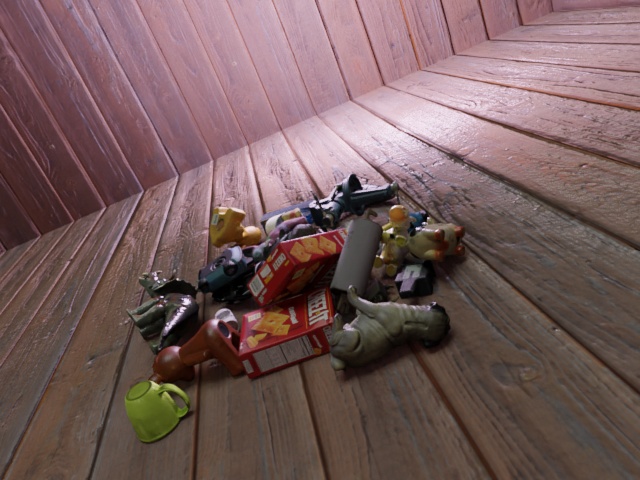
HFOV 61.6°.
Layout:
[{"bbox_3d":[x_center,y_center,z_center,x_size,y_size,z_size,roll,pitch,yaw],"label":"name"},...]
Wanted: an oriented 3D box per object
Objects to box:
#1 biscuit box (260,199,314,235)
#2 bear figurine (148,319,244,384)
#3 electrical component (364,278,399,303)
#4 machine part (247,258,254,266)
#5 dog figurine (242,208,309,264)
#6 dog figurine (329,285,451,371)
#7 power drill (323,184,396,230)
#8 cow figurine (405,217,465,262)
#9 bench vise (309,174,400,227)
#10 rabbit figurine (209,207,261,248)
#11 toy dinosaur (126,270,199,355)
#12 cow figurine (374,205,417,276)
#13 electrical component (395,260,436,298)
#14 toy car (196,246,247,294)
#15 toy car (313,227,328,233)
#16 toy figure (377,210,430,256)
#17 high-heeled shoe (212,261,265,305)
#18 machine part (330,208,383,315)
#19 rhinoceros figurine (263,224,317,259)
[{"bbox_3d":[-0.093,-0.075,1.769,0.203,0.059,0.063,-15,23,20],"label":"biscuit box"},{"bbox_3d":[-0.267,0.263,1.171,0.196,0.131,0.120,-39,20,10],"label":"bear figurine"},{"bbox_3d":[0.125,0.126,1.158,0.078,0.045,0.102,-50,17,11],"label":"electrical component"},{"bbox_3d":[-0.213,0.064,1.613,0.139,0.039,0.084,-29,18,-9],"label":"machine part"},{"bbox_3d":[-0.123,0.009,1.564,0.219,0.108,0.192,-28,24,-4],"label":"dog figurine"},{"bbox_3d":[0.127,0.181,0.984,0.191,0.121,0.172,12,73,28],"label":"dog figurine"},{"bbox_3d":[0.093,-0.111,1.648,0.207,0.085,0.232,-39,25,-23],"label":"power drill"},{"bbox_3d":[0.260,0.000,1.211,0.127,0.085,0.195,7,12,38],"label":"cow figurine"},{"bbox_3d":[0.096,-0.113,1.469,0.241,0.128,0.223,-11,13,24],"label":"bench vise"},{"bbox_3d":[-0.254,-0.014,1.699,0.122,0.173,0.162,-6,73,39],"label":"rabbit figurine"},{"bbox_3d":[-0.380,0.186,1.386,0.192,0.131,0.405,-35,26,-21],"label":"toy dinosaur"},{"bbox_3d":[0.181,-0.008,1.244,0.068,0.167,0.098,25,28,21],"label":"cow figurine"},{"bbox_3d":[0.202,0.093,1.145,0.075,0.047,0.119,-13,25,23],"label":"electrical component"},{"bbox_3d":[-0.260,0.102,1.489,0.162,0.102,0.109,-38,27,4],"label":"toy car"},{"bbox_3d":[-0.003,-0.004,1.411,0.089,0.053,0.202,-2,11,-18],"label":"toy car"},{"bbox_3d":[0.194,-0.013,1.344,0.180,0.082,0.089,-30,3,5],"label":"toy figure"},{"bbox_3d":[-0.200,0.110,1.347,0.145,0.086,0.248,-7,-18,-12],"label":"high-heeled shoe"},{"bbox_3d":[0.080,0.042,1.170,0.079,0.079,0.243,1,66,45],"label":"machine part"},{"bbox_3d":[-0.085,0.016,1.355,0.190,0.073,0.112,-31,37,48],"label":"rhinoceros figurine"}]
